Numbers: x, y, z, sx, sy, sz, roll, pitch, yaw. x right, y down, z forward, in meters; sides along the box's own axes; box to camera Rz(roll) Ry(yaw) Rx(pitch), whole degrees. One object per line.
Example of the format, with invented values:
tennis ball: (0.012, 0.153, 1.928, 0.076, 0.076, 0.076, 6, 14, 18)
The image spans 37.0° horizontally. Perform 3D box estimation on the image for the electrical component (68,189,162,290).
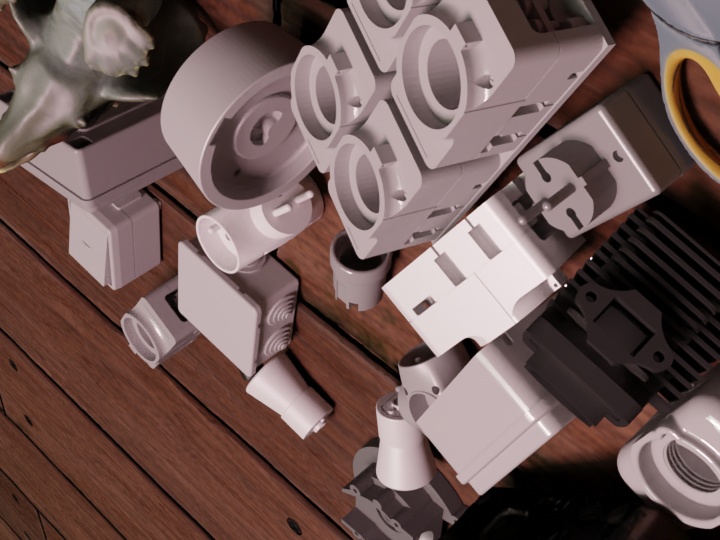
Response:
electrical component: (-0.214, -0.039, 0.927, 0.062, 0.061, 0.096, 40, 145, 22)

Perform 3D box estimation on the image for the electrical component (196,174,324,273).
electrical component: (-0.057, -0.038, 0.705, 0.079, 0.077, 0.043, -17, 105, 57)

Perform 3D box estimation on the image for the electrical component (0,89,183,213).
electrical component: (-0.189, -0.105, 0.788, 0.109, 0.109, 0.056, 31, 139, 33)

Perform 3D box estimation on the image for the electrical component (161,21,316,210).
electrical component: (-0.067, -0.096, 0.640, 0.060, 0.108, 0.108, 46, 148, 26)

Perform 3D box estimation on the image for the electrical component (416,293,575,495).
electrical component: (0.091, 0.072, 0.612, 0.057, 0.078, 0.113, 50, 148, 13)

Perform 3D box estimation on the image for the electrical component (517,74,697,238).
electrical component: (0.102, -0.043, 0.490, 0.047, 0.077, 0.066, 55, 148, -1)

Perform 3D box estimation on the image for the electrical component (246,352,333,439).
electrical component: (-0.054, 0.104, 0.870, 0.065, 0.044, 0.044, 43, 147, 9)

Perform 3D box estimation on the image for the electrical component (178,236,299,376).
electrical component: (-0.095, 0.020, 0.835, 0.100, 0.048, 0.099, 40, 146, 22)

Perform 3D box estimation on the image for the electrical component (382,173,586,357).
electrical component: (0.066, 0.001, 0.554, 0.055, 0.050, 0.089, 51, 129, 2)

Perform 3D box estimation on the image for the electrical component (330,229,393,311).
electrical component: (0.000, 0.000, 0.702, 0.040, 0.040, 0.046, 40, 151, 23)

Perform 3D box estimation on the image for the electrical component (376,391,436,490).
electrical component: (0.031, 0.119, 0.772, 0.044, 0.044, 0.065, 24, 132, 40)

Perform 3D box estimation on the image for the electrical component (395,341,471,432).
electrical component: (0.051, 0.086, 0.709, 0.079, 0.044, 0.077, -11, 110, 56)

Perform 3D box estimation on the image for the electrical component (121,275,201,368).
electrical component: (-0.175, 0.048, 0.961, 0.050, 0.056, 0.089, 53, 148, 3)

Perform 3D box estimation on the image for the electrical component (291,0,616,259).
electrical component: (0.029, -0.093, 0.527, 0.105, 0.060, 0.186, 66, 151, 17)

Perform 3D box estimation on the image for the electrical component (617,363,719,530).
electrical component: (0.174, 0.087, 0.533, 0.053, 0.059, 0.095, 48, 148, 11)
